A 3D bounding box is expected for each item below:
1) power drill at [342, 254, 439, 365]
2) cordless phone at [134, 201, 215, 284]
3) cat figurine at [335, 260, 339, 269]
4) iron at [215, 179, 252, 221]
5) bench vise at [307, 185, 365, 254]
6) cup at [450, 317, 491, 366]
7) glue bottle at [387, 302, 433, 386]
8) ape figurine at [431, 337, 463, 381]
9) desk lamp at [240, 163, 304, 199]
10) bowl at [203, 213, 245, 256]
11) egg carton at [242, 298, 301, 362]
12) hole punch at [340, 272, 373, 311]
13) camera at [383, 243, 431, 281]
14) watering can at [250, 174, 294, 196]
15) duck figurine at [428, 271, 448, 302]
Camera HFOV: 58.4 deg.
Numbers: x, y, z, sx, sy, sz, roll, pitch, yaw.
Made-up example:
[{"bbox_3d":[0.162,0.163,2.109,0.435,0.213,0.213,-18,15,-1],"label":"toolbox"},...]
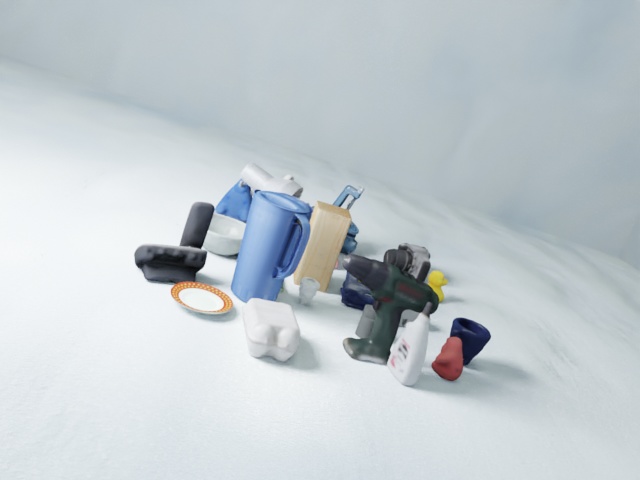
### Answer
[{"bbox_3d":[0.124,0.145,1.181,0.230,0.208,0.075,13,18,-19],"label":"power drill"},{"bbox_3d":[-0.306,-0.005,1.221,0.148,0.185,0.093,7,20,-35],"label":"cordless phone"},{"bbox_3d":[0.015,0.006,1.660,0.067,0.118,0.127,4,22,-41],"label":"cat figurine"},{"bbox_3d":[-0.246,-0.142,1.796,0.118,0.141,0.258,18,17,-5],"label":"iron"},{"bbox_3d":[0.043,-0.084,1.797,0.207,0.220,0.121,19,17,-2],"label":"bench vise"},{"bbox_3d":[0.324,0.238,1.308,0.118,0.095,0.091,4,23,-42],"label":"cup"},{"bbox_3d":[0.189,0.200,1.142,0.037,0.173,0.078,9,19,-29],"label":"glue bottle"},{"bbox_3d":[0.278,0.249,1.228,0.078,0.092,0.075,5,22,-39],"label":"ape figurine"},{"bbox_3d":[-0.169,-0.097,1.613,0.203,0.213,0.118,23,17,12],"label":"desk lamp"},{"bbox_3d":[-0.254,-0.006,1.474,0.167,0.075,0.167,18,17,-5],"label":"bowl"},{"bbox_3d":[-0.095,0.170,1.102,0.107,0.069,0.150,13,18,-19],"label":"egg carton"},{"bbox_3d":[0.112,0.122,1.448,0.109,0.091,0.101,17,17,-6],"label":"hole punch"},{"bbox_3d":[0.269,0.054,1.818,0.137,0.101,0.143,12,18,-22],"label":"camera"},{"bbox_3d":[-0.130,-0.109,1.729,0.173,0.194,0.101,16,17,-10],"label":"watering can"},{"bbox_3d":[0.327,0.130,1.671,0.105,0.086,0.077,11,18,-26],"label":"duck figurine"}]
